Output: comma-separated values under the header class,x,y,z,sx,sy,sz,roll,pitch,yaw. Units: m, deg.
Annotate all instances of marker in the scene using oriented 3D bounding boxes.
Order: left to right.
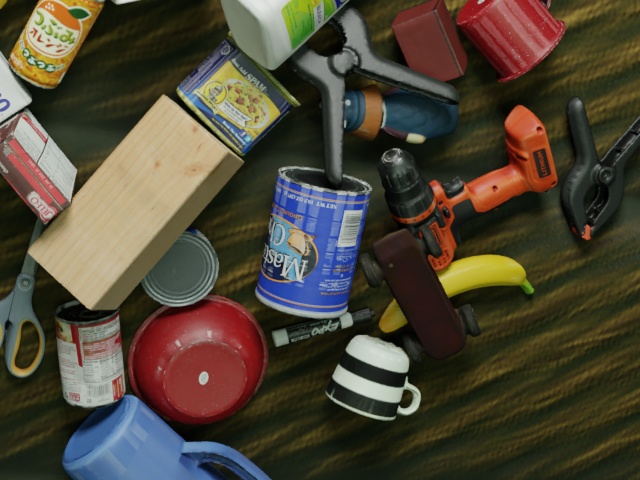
class,x,y,z,sx,sy,sz,roll,pitch,yaw
marker,0.005,0.099,1.226,0.121,0.020,0.020,-14,110,-10

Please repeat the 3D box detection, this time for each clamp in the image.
class,x,y,z,sx,sy,sz,roll,pitch,yaw
clamp,0.035,-0.180,1.097,0.164,0.036,0.210,-29,88,-10
clamp,0.316,-0.087,1.237,0.120,0.039,0.171,15,103,-16

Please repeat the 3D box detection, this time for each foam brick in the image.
class,x,y,z,sx,sy,sz,roll,pitch,yaw
foam brick,0.117,-0.209,1.131,0.051,0.053,0.078,-18,113,23

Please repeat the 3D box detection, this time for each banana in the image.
class,x,y,z,sx,sy,sz,roll,pitch,yaw
banana,0.161,0.057,1.243,0.197,0.037,0.069,-13,110,-11

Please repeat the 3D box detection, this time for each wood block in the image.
class,x,y,z,sx,sy,sz,roll,pitch,yaw
wood block,-0.183,-0.035,1.078,0.090,0.090,0.206,41,92,8

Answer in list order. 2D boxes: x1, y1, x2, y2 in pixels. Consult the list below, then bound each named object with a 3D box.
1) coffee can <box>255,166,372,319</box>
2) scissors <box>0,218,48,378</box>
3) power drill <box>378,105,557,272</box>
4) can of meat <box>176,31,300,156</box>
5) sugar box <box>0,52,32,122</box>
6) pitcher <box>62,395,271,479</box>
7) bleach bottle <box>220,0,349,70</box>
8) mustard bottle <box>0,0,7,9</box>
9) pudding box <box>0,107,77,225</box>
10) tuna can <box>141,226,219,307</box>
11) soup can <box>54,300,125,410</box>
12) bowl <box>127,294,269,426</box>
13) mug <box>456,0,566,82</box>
class,x,y,z,sx,sy,sz,roll,pitch,yaw
coffee can,-0.008,0.001,1.146,0.102,0.103,0.140,7,105,-17
scissors,-0.331,0.051,1.125,0.096,0.016,0.202,-1,107,-14
power drill,0.161,-0.068,1.168,0.187,0.057,0.184,-31,137,-3
can of meat,-0.086,-0.149,1.103,0.084,0.057,0.102,-44,112,4
sugar box,-0.380,-0.127,1.039,0.176,0.048,0.093,-34,112,-1
pitcher,-0.159,0.283,1.184,0.242,0.145,0.149,50,64,-20
bleach bottle,0.017,-0.280,1.041,0.250,0.068,0.102,-44,155,-15
mustard bottle,-0.325,-0.260,1.001,0.191,0.058,0.096,-37,93,0
pudding box,-0.281,-0.075,1.044,0.039,0.113,0.090,-33,112,6
tuna can,-0.154,0.027,1.153,0.086,0.034,0.086,-4,108,-13
soup can,-0.245,0.121,1.141,0.068,0.068,0.102,-6,109,-13
bowl,-0.131,0.144,1.186,0.162,0.055,0.162,-4,108,-13
mug,0.206,-0.238,1.140,0.081,0.093,0.117,44,68,-17
